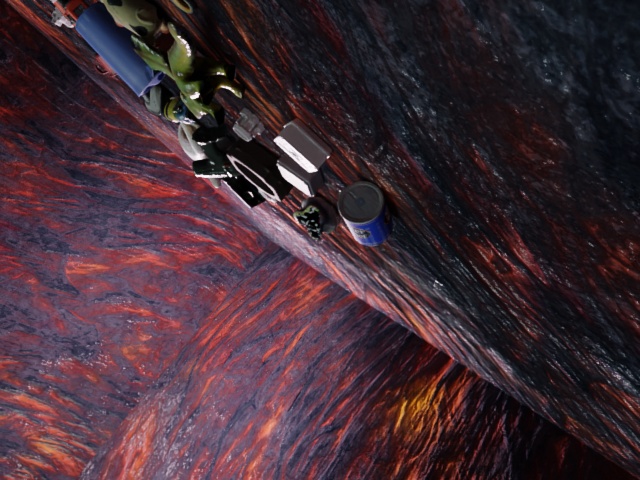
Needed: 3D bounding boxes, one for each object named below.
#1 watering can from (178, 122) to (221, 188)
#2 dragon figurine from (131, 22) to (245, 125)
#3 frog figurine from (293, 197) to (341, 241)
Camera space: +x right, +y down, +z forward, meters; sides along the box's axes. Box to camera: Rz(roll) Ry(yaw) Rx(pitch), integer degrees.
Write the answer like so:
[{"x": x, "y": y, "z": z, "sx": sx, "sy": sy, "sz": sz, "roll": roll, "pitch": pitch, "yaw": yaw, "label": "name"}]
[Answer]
[{"x": -0.448, "y": -0.331, "z": 1.929, "sx": 0.349, "sy": 0.104, "sz": 0.223, "roll": 63, "pitch": 176, "yaw": 5, "label": "watering can"}, {"x": -0.303, "y": -0.363, "z": 1.088, "sx": 0.244, "sy": 0.123, "sz": 0.404, "roll": 25, "pitch": 169, "yaw": 16, "label": "dragon figurine"}, {"x": 0.005, "y": -0.082, "z": 1.620, "sx": 0.138, "sy": 0.120, "sz": 0.161, "roll": 27, "pitch": -155, "yaw": 15, "label": "frog figurine"}]
